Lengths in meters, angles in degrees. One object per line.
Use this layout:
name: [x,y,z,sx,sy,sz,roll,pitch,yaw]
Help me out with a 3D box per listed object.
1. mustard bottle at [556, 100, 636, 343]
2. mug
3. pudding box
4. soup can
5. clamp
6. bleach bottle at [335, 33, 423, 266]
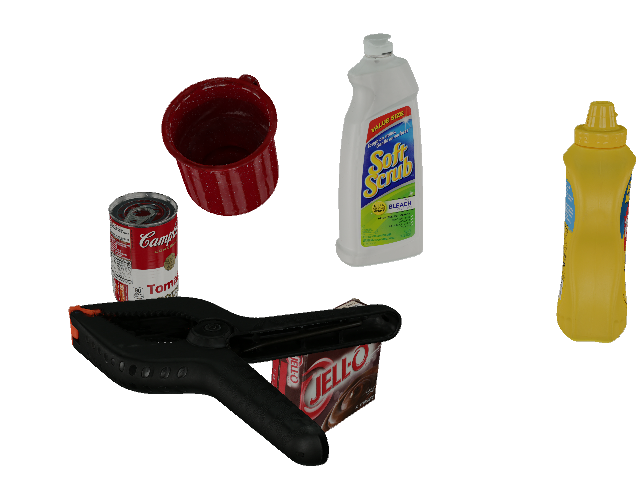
mustard bottle: [0.227,-0.019,0.881,0.058,0.192,0.096,3,18,15]
mug: [-0.075,-0.084,0.887,0.093,0.117,0.081,11,-29,11]
pudding box: [0.005,0.108,0.881,0.039,0.090,0.113,21,28,30]
soup can: [-0.178,0.011,1.080,0.068,0.102,0.068,3,30,-2]
clamp: [-0.058,0.067,0.673,0.210,0.036,0.164,12,26,23]
bleach bottle: [0.061,-0.101,1.181,0.102,0.251,0.068,-10,24,-12]
